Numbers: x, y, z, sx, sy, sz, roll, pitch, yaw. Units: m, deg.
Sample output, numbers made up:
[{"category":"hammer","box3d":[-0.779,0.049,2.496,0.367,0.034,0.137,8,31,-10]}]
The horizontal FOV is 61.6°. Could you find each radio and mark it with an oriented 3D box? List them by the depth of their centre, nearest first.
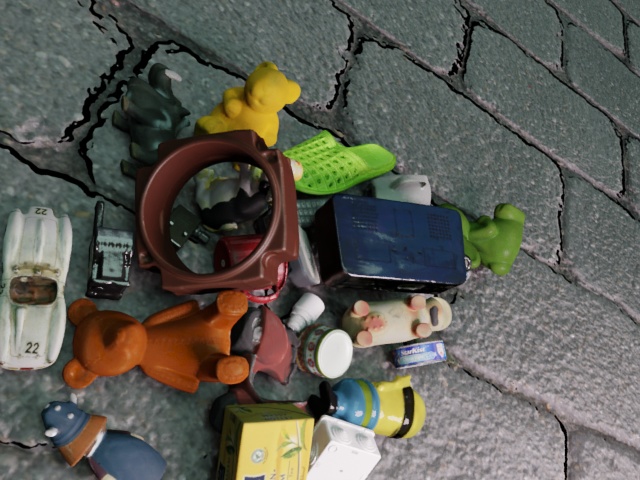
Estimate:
[{"category":"radio","box3d":[0.112,0.010,0.825,0.229,0.073,0.131,5,68,-22]}]

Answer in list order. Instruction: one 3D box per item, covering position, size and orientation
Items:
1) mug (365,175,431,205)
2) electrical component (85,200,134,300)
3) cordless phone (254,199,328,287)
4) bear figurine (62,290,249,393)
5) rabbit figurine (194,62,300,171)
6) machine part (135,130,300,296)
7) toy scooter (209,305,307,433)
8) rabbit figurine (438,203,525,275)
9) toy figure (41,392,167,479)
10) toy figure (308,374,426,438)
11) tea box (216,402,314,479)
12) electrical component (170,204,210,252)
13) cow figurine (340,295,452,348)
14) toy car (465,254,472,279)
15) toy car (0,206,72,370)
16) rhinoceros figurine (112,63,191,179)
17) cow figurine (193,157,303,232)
[{"category":"mug","box3d":[0.143,-0.085,0.986,0.107,0.109,0.081,-2,72,-18]},{"category":"electrical component","box3d":[-0.271,0.012,0.693,0.048,0.075,0.119,9,62,-28]},{"category":"cordless phone","box3d":[-0.001,-0.002,0.869,0.184,0.089,0.146,-7,73,-39]},{"category":"bear figurine","box3d":[-0.200,0.120,0.654,0.196,0.132,0.120,12,64,-31]},{"category":"rabbit figurine","box3d":[-0.093,-0.206,0.842,0.122,0.173,0.162,40,58,-6]},{"category":"machine part","box3d":[-0.133,-0.034,0.698,0.201,0.087,0.201,-6,80,9]},{"category":"toy scooter","box3d":[-0.070,0.187,0.744,0.135,0.075,0.184,23,61,-24]},{"category":"rabbit figurine","box3d":[0.292,-0.002,1.057,0.170,0.121,0.159,21,65,-3]},{"category":"toy figure","box3d":[-0.252,0.238,0.614,0.154,0.064,0.058,36,92,-9]},{"category":"toy figure","box3d":[0.075,0.252,0.803,0.180,0.082,0.089,10,61,-31]},{"category":"tea box","box3d":[-0.072,0.293,0.660,0.098,0.068,0.169,5,92,-30]},{"category":"electrical component","box3d":[-0.207,-0.015,0.778,0.094,0.021,0.063,38,54,-14]},{"category":"cow figurine","box3d":[0.127,0.132,0.876,0.195,0.127,0.085,-5,79,-19]},{"category":"toy car","box3d":[0.189,0.032,0.967,0.103,0.109,0.161,-46,105,-26]},{"category":"toy car","box3d":[-0.341,0.052,0.640,0.073,0.056,0.202,7,66,-30]},{"category":"rhinoceros figurine","box3d":[-0.243,-0.175,0.794,0.112,0.073,0.190,3,68,-30]},{"category":"cow figurine","box3d":[-0.103,-0.066,0.783,0.068,0.167,0.098,26,58,-62]}]
